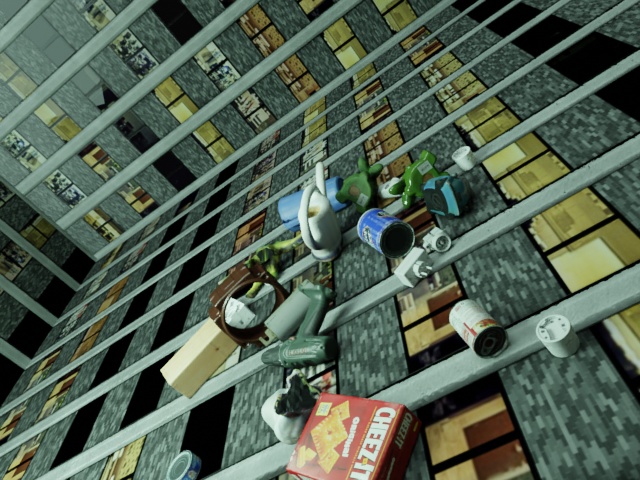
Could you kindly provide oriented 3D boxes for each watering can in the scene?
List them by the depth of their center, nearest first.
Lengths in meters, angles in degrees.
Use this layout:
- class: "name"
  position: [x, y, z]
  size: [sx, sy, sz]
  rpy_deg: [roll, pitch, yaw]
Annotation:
- class: "watering can"
  position: [0.005, -0.079, 1.578]
  size: [0.103, 0.220, 0.356]
  rpy_deg: [-9, 34, 18]

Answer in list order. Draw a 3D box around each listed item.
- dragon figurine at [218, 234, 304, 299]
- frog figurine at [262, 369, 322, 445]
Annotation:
- class: "dragon figurine"
  position: [-0.182, 0.053, 1.758]
  size: [0.409, 0.121, 0.246]
  rpy_deg: [-36, 17, 7]
- class: "frog figurine"
  position: [-0.061, 0.371, 1.103]
  size: [0.141, 0.122, 0.156]
  rpy_deg: [-86, 13, -46]
